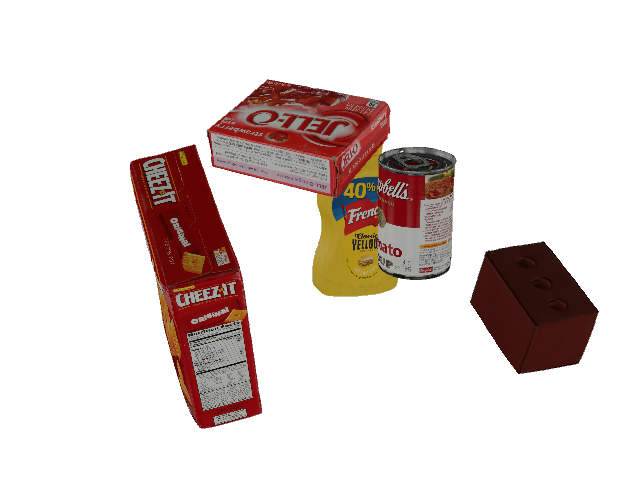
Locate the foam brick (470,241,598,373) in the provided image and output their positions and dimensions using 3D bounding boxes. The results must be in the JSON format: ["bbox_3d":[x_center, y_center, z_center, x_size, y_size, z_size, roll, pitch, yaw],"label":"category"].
[{"bbox_3d":[0.151,0.048,0.763,0.052,0.051,0.078,-8,44,-22],"label":"foam brick"}]

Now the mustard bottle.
[{"bbox_3d":[0.043,-0.036,1.171,0.096,0.192,0.058,-4,19,-19],"label":"mustard bottle"}]

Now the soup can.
[{"bbox_3d":[0.084,-0.025,0.945,0.068,0.102,0.068,-1,23,0],"label":"soup can"}]

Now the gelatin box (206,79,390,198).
[{"bbox_3d":[-0.012,-0.065,0.650,0.089,0.030,0.073,15,39,24],"label":"gelatin box"}]

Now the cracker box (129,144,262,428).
[{"bbox_3d":[-0.116,0.047,0.988,0.072,0.164,0.214,-15,-42,-10],"label":"cracker box"}]
